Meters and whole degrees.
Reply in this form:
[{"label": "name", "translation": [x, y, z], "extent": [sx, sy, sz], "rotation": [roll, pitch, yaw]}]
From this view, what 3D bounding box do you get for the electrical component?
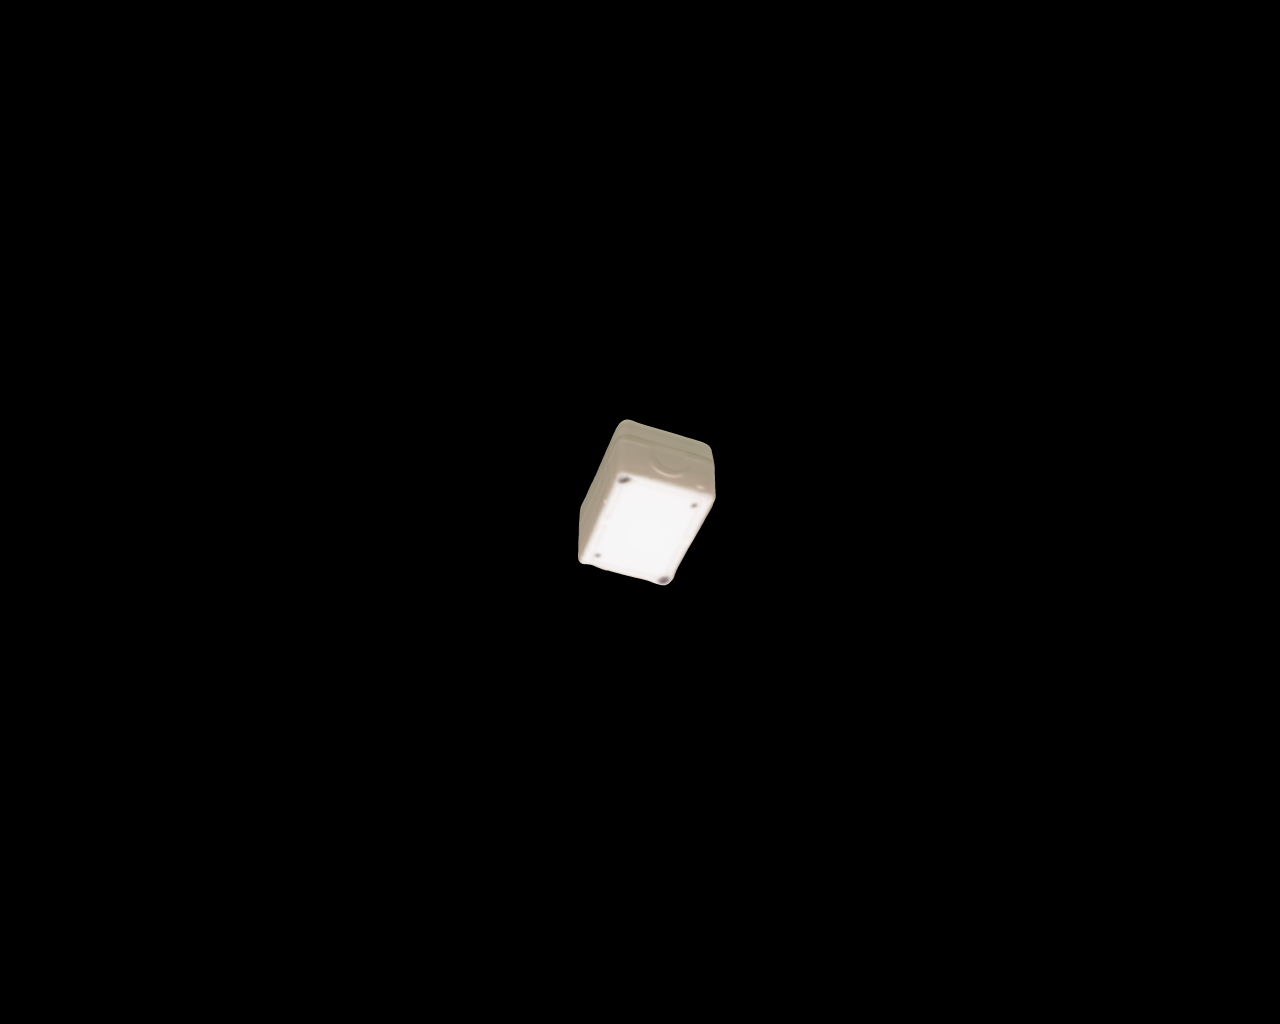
[{"label": "electrical component", "translation": [0.001, -0.003, 0.650], "extent": [0.062, 0.096, 0.061], "rotation": [16, 40, -13]}]
